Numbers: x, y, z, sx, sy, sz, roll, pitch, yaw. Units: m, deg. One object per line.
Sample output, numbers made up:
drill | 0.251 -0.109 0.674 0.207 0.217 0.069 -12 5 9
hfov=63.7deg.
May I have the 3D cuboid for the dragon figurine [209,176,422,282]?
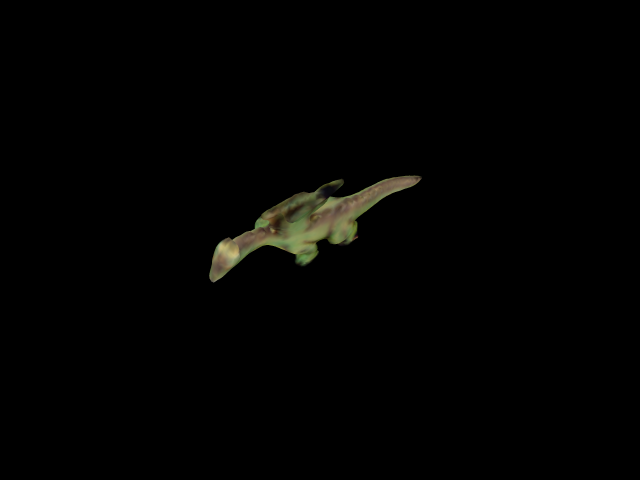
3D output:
dragon figurine | 0.003 -0.043 0.850 0.411 0.123 0.241 -28 -5 -3
